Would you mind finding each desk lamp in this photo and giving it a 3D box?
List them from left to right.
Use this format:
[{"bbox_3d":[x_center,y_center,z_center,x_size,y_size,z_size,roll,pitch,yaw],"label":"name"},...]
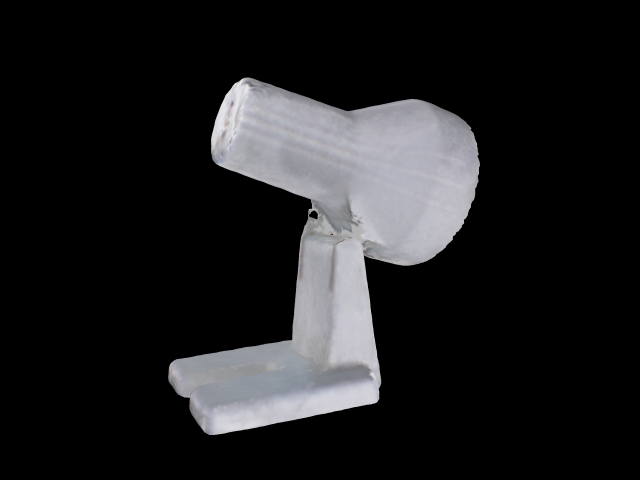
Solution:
[{"bbox_3d":[0.004,0.001,0.400,0.204,0.213,0.117,-4,7,-29],"label":"desk lamp"}]
